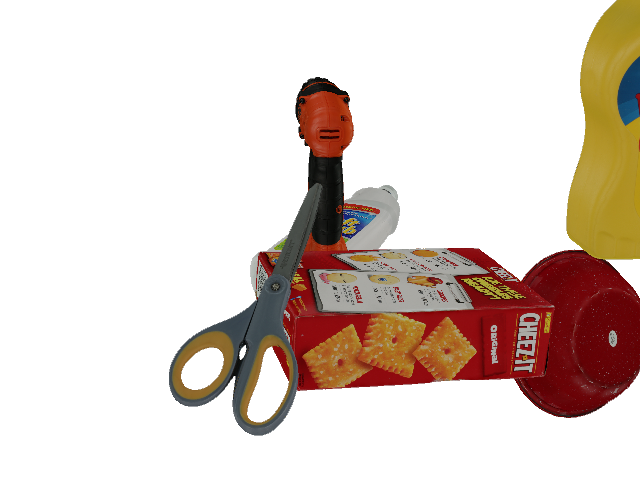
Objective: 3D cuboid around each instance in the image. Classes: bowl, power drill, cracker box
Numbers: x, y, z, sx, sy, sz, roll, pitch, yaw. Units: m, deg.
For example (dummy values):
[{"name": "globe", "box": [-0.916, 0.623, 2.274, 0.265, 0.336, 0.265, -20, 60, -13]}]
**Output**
[{"name": "bowl", "box": [0.254, 0.089, 1.000, 0.161, 0.162, 0.055, 0, 0, -27]}, {"name": "power drill", "box": [0.002, -0.062, 1.057, 0.057, 0.188, 0.184, -2, 19, -1]}, {"name": "cracker box", "box": [0.063, 0.063, 0.904, 0.213, 0.072, 0.164, -1, 17, -14]}]

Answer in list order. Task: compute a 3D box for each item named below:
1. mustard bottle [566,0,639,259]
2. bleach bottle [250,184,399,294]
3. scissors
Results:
[{"name": "mustard bottle", "box": [0.196, -0.086, 0.616, 0.096, 0.192, 0.058, -10, 29, -14]}, {"name": "bleach bottle", "box": [0.021, -0.004, 1.326, 0.103, 0.068, 0.250, 16, 36, 25]}, {"name": "scissors", "box": [-0.050, 0.041, 0.743, 0.096, 0.201, 0.016, -1, -35, 6]}]
